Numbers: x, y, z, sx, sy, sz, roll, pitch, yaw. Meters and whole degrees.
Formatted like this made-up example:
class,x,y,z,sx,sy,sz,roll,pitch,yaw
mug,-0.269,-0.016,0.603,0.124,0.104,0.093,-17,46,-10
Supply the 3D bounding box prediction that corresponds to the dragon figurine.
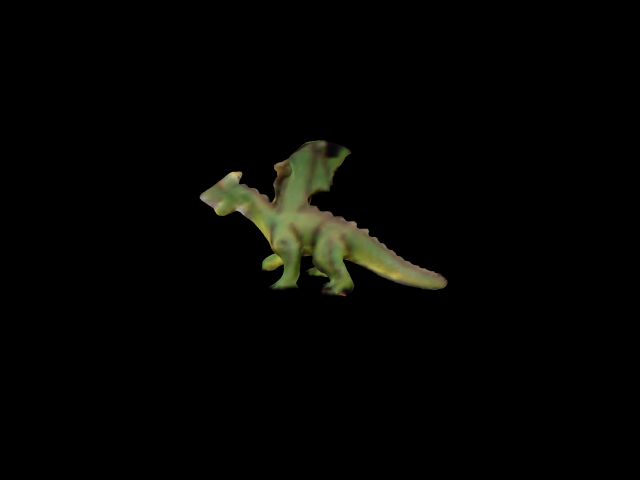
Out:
class,x,y,z,sx,sy,sz,roll,pitch,yaw
dragon figurine,0.003,-0.043,0.850,0.410,0.241,0.123,2,8,9
